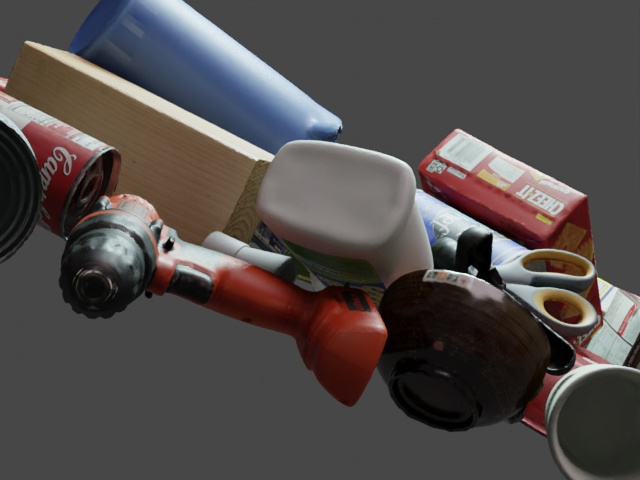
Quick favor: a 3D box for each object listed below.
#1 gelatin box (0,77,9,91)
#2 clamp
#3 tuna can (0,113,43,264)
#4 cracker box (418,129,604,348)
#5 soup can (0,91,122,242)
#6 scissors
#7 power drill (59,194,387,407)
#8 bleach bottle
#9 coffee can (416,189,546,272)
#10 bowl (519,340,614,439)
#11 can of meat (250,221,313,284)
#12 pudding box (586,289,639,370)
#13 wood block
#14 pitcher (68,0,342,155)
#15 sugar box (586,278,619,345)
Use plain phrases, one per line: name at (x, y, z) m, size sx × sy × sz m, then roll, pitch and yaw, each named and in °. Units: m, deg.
gelatin box at (-0.273, -0.125, 0.996) m, size 0.073 × 0.030 × 0.089 m, roll 30°, pitch 10°, yaw 24°
clamp at (0.111, 0.028, 0.770) m, size 0.120 × 0.039 × 0.172 m, roll 60°, pitch -12°, yaw -20°
tuna can at (-0.182, -0.027, 0.531) m, size 0.086 × 0.086 × 0.034 m, roll 22°, pitch 8°, yaw -22°
cracker box at (0.193, 0.010, 1.072) m, size 0.164 × 0.072 × 0.213 m, roll 34°, pitch -22°, yaw 37°
soup can at (-0.190, -0.051, 0.694) m, size 0.102 × 0.068 × 0.068 m, roll 27°, pitch 9°, yaw 8°
scissors at (0.140, 0.043, 0.869) m, size 0.201 × 0.016 × 0.096 m, roll -4°, pitch 48°, yaw -18°
power drill at (-0.057, 0.032, 0.622) m, size 0.187 × 0.057 × 0.184 m, roll 24°, pitch 9°, yaw -9°
bleach bottle at (0.042, 0.019, 0.759) m, size 0.103 × 0.068 × 0.250 m, roll 16°, pitch -18°, yaw 24°
coffee can at (0.121, 0.027, 0.983) m, size 0.140 × 0.103 × 0.102 m, roll 33°, pitch 12°, yaw 36°
bowl at (0.202, 0.119, 0.843) m, size 0.162 × 0.055 × 0.162 m, roll 25°, pitch 9°, yaw -5°
can of meat at (-0.006, 0.001, 0.934) m, size 0.101 × 0.057 × 0.084 m, roll 19°, pitch 14°, yaw -36°
pudding box at (0.320, 0.108, 1.109) m, size 0.039 × 0.090 × 0.113 m, roll 23°, pitch 10°, yaw -4°
wood block at (-0.144, -0.067, 0.839) m, size 0.206 × 0.091 × 0.090 m, roll 27°, pitch 9°, yaw 11°
pitcher at (-0.112, -0.125, 0.982) m, size 0.242 × 0.149 × 0.145 m, roll 38°, pitch 10°, yaw -26°
sugar box at (0.302, 0.071, 1.279) m, size 0.176 × 0.048 × 0.093 m, roll 30°, pitch -25°, yaw 31°
